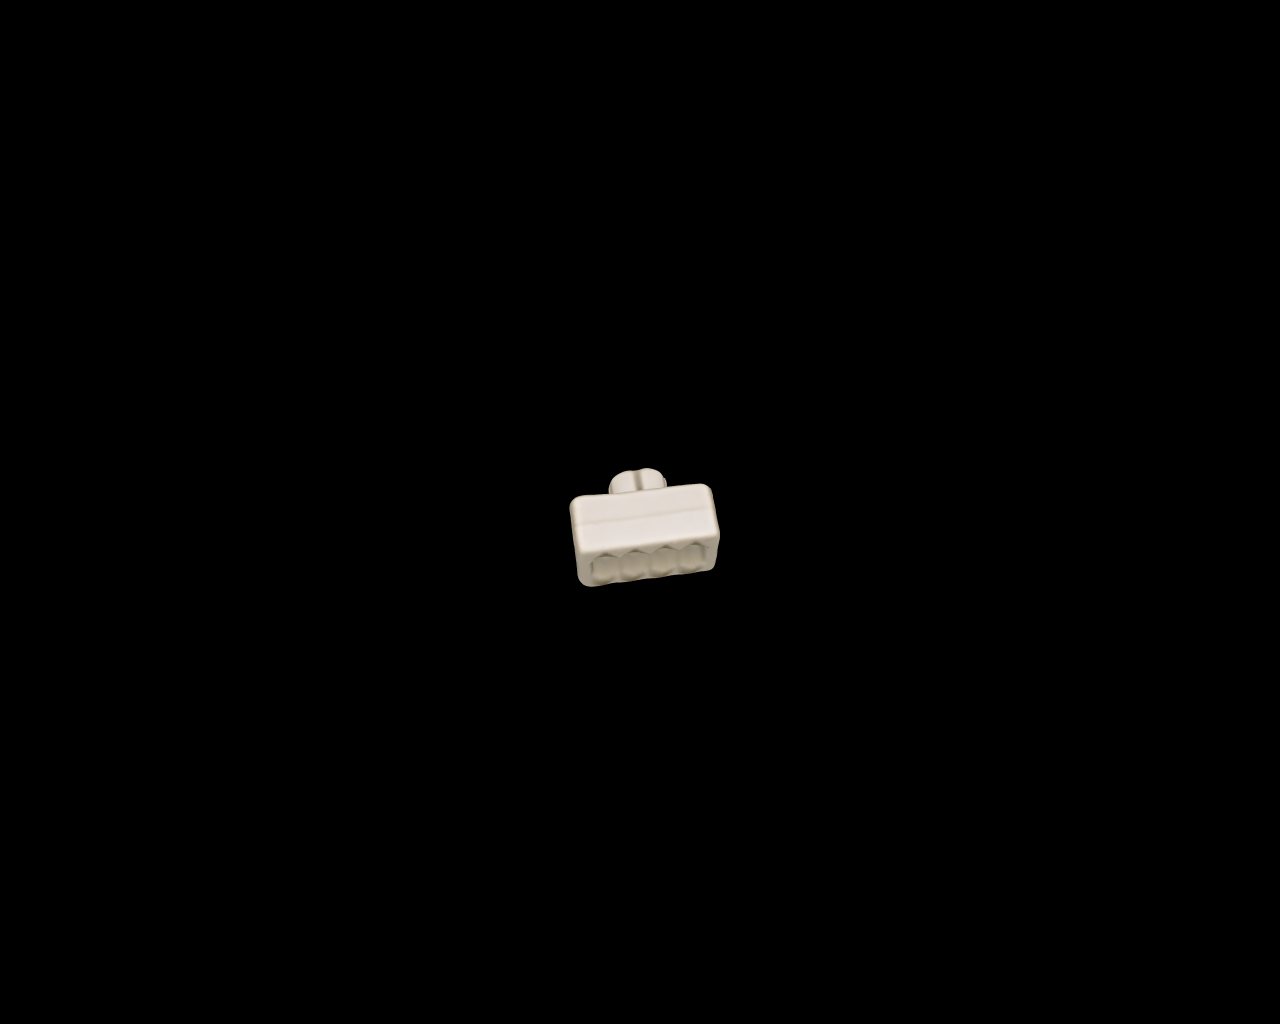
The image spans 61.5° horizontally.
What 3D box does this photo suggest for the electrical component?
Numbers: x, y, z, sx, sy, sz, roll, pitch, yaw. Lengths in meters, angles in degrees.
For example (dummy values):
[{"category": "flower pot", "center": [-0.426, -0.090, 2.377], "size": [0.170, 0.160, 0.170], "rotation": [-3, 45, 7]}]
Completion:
[{"category": "electrical component", "center": [0.001, -0.003, 0.650], "size": [0.083, 0.076, 0.047], "rotation": [-6, -27, -3]}]
